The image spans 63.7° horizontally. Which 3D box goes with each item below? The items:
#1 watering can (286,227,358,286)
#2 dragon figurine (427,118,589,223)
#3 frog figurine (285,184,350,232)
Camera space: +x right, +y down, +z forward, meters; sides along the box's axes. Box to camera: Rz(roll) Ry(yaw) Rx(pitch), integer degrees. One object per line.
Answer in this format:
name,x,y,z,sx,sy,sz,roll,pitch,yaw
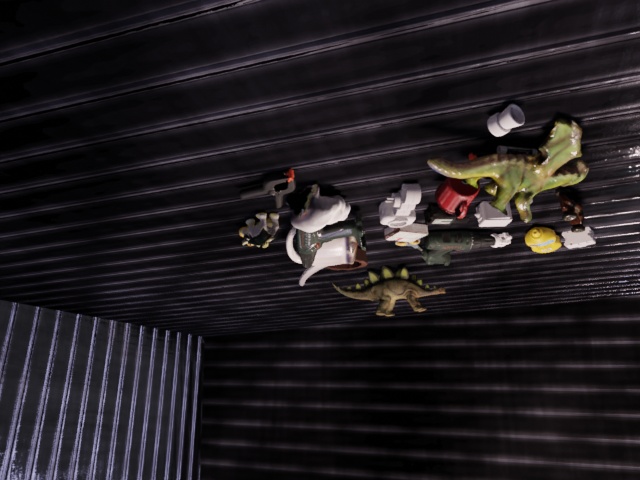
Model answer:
watering can,0.009,0.046,1.662,0.224,0.106,0.339,-2,144,3
dragon figurine,0.438,-0.171,1.101,0.408,0.125,0.239,17,126,-38
frog figurine,0.004,-0.067,1.341,0.158,0.126,0.135,28,127,-36
